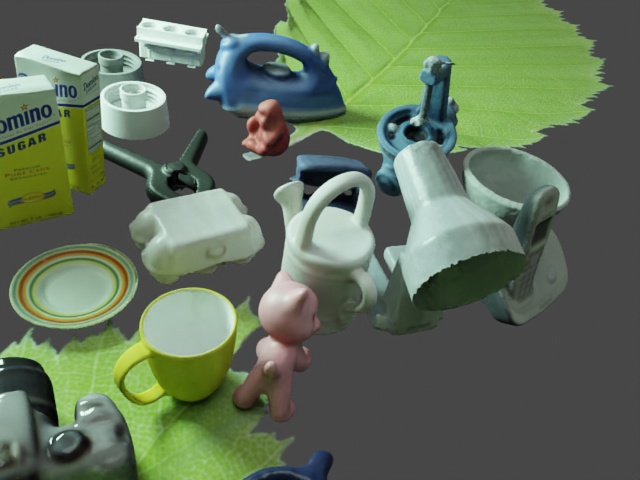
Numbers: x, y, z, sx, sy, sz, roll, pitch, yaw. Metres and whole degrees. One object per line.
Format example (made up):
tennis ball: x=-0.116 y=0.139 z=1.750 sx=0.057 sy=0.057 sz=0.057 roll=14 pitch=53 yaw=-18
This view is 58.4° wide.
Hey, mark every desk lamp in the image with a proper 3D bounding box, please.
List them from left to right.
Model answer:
desk lamp: x=0.115 y=0.013 z=0.638 sx=0.118 sy=0.213 sz=0.203 roll=-6 pitch=44 yaw=-19

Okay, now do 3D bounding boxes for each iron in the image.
iron: x=-0.068 y=-0.294 z=0.999 sx=0.258 sy=0.141 sz=0.118 roll=1 pitch=42 yaw=-12

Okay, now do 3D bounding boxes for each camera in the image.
camera: x=-0.237 y=0.156 z=0.475 sx=0.143 sy=0.101 sz=0.136 roll=-11 pitch=46 yaw=-25

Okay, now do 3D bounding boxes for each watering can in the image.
watering can: x=0.004 y=0.003 z=0.637 sx=0.172 sy=0.194 sz=0.101 roll=29 pitch=44 yaw=19

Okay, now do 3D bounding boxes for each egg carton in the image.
egg carton: x=-0.149 y=-0.005 z=0.704 sx=0.151 sy=0.069 sz=0.107 roll=-16 pitch=48 yaw=-29

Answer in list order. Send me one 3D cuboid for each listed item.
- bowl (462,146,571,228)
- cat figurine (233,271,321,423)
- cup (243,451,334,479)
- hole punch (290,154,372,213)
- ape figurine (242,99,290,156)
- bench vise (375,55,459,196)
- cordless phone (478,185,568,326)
bowl: x=0.291 y=-0.071 z=0.884 sx=0.167 sy=0.075 sz=0.167 roll=7 pitch=41 yaw=-6
cat figurine: x=-0.037 y=0.097 z=0.578 sx=0.067 sy=0.118 sz=0.128 roll=15 pitch=41 yaw=4
cup: x=-0.027 y=0.229 z=0.448 sx=0.091 sy=0.095 sz=0.118 roll=25 pitch=42 yaw=15
hole punch: x=0.014 y=-0.095 z=0.831 sx=0.109 sy=0.091 sz=0.101 roll=5 pitch=41 yaw=-8
ape figurine: x=-0.082 y=-0.180 z=0.903 sx=0.076 sy=0.092 sz=0.077 roll=2 pitch=42 yaw=-12
bench vise: x=0.159 y=-0.197 z=0.884 sx=0.121 sy=0.220 sz=0.207 roll=17 pitch=41 yaw=6
cordless phone: x=0.270 y=0.005 z=0.708 sx=0.148 sy=0.185 sz=0.094 roll=-28 pitch=54 yaw=-37
